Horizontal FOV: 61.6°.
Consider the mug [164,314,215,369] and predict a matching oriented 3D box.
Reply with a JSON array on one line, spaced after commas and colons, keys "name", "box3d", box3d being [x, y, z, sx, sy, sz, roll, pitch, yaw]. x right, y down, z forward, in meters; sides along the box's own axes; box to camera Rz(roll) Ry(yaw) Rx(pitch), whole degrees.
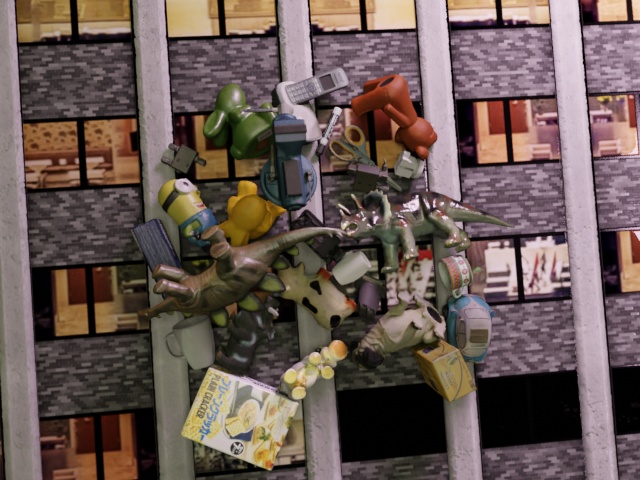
[{"name": "mug", "box3d": [-0.282, 0.232, 1.187, 0.110, 0.081, 0.107, -19, 98, -10]}]

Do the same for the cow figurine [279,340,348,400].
[{"name": "cow figurine", "box3d": [-0.014, 0.289, 1.207, 0.167, 0.098, 0.068, -31, 85, -23]}]

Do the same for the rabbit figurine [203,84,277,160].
[{"name": "rabbit figurine", "box3d": [-0.182, -0.266, 1.210, 0.159, 0.121, 0.170, -36, 73, 2]}]

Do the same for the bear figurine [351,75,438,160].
[{"name": "bear figurine", "box3d": [0.181, -0.275, 1.234, 0.195, 0.132, 0.120, 55, 47, -29]}]

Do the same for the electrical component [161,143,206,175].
[{"name": "electrical component", "box3d": [-0.310, -0.181, 1.225, 0.094, 0.021, 0.063, 26, 87, -4]}]

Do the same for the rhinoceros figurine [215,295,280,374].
[{"name": "rhinoceros figurine", "box3d": [-0.157, 0.207, 1.198, 0.112, 0.073, 0.190, 28, 88, -4]}]

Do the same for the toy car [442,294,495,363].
[{"name": "toy car", "box3d": [0.343, 0.205, 1.224, 0.109, 0.103, 0.161, 3, 86, -3]}]

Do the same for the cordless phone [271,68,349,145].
[{"name": "cordless phone", "box3d": [-0.008, -0.304, 1.224, 0.184, 0.089, 0.146, -24, 90, -9]}]

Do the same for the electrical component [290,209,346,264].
[{"name": "electrical component", "box3d": [-0.002, -0.004, 1.196, 0.134, 0.115, 0.058, 44, 89, -1]}]

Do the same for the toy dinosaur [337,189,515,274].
[{"name": "toy dinosaur", "box3d": [0.223, -0.048, 1.218, 0.405, 0.131, 0.192, -15, 75, -15]}]

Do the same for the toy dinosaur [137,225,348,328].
[{"name": "toy dinosaur", "box3d": [-0.175, 0.065, 1.106, 0.471, 0.105, 0.198, -28, 131, 12]}]

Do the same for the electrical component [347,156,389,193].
[{"name": "electrical component", "box3d": [0.112, -0.151, 1.235, 0.102, 0.078, 0.045, 8, 50, 5]}]

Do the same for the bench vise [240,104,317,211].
[{"name": "bench vise", "box3d": [-0.075, -0.160, 1.135, 0.129, 0.240, 0.223, -17, 84, -10]}]

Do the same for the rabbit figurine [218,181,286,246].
[{"name": "rabbit figurine", "box3d": [-0.162, -0.054, 1.158, 0.122, 0.173, 0.162, 43, 82, -6]}]

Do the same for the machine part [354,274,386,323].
[{"name": "machine part", "box3d": [0.110, 0.123, 1.200, 0.084, 0.139, 0.039, 25, 122, -6]}]

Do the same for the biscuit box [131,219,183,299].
[{"name": "biscuit box", "box3d": [-0.345, 0.056, 1.196, 0.063, 0.059, 0.202, -24, 90, -6]}]

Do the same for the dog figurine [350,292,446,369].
[{"name": "dog figurine", "box3d": [0.179, 0.224, 1.229, 0.172, 0.121, 0.190, 24, 121, -31]}]

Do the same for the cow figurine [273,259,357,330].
[{"name": "cow figurine", "box3d": [-0.022, 0.121, 1.210, 0.127, 0.085, 0.195, -43, 94, -9]}]

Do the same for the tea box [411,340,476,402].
[{"name": "tea box", "box3d": [0.267, 0.280, 1.181, 0.068, 0.169, 0.098, -24, 89, -6]}]

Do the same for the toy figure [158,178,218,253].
[{"name": "toy figure", "box3d": [-0.288, -0.054, 1.195, 0.089, 0.082, 0.180, -31, 93, -6]}]
